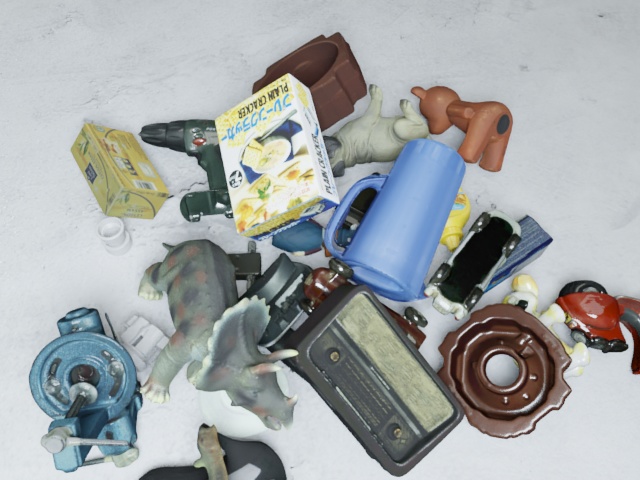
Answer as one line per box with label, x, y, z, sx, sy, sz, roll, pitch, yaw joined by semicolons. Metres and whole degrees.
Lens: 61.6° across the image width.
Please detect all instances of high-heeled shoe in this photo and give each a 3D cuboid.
high-heeled shoe;-0.162;0.345;0.677;0.145;0.086;0.249;44;83;-9

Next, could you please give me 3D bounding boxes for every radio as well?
radio;0.067;0.180;0.700;0.131;0.073;0.229;-40;97;-14

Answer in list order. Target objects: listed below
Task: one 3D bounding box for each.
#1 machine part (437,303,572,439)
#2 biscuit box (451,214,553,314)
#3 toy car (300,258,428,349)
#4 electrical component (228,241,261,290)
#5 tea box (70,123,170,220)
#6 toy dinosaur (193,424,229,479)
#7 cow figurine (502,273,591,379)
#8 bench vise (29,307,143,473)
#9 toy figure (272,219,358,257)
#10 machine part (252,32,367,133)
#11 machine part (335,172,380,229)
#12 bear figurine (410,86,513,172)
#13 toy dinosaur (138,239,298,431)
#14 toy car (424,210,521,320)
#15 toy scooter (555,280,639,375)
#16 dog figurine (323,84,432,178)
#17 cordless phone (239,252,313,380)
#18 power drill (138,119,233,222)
machine part;0.253;0.179;0.743;0.179;0.056;0.179;-9;67;22
biscuit box;0.276;0.038;0.866;0.203;0.059;0.063;-29;64;-18
toy car;0.066;0.107;0.769;0.202;0.053;0.089;34;99;-11
electrical component;-0.128;0.044;0.878;0.063;0.021;0.094;-1;58;-1
tea box;-0.346;-0.117;0.925;0.098;0.068;0.170;6;40;-53
toy dinosaur;-0.093;0.439;0.569;0.199;0.105;0.471;-14;69;-8
cow figurine;0.315;0.134;0.805;0.098;0.068;0.167;-20;59;-6
bench vise;-0.277;0.204;0.643;0.129;0.241;0.223;-3;99;-10
toy figure;-0.002;-0.004;0.890;0.155;0.064;0.058;7;20;-2
machine part;-0.021;-0.276;0.989;0.201;0.087;0.202;-27;41;16
machine part;0.078;-0.065;0.942;0.084;0.039;0.139;28;63;22
bear figurine;0.254;-0.217;1.010;0.196;0.120;0.131;26;102;43
toy dinosaur;-0.159;0.077;0.729;0.192;0.131;0.405;-48;47;22
toy car;0.230;0.033;0.801;0.073;0.056;0.202;38;66;12
toy scooter;0.446;0.137;0.800;0.184;0.075;0.135;11;58;0
dog figurine;0.091;-0.161;0.977;0.173;0.121;0.190;32;75;26
cordless phone;-0.027;0.122;0.809;0.184;0.088;0.146;38;63;8
power drill;-0.211;-0.132;0.962;0.232;0.085;0.207;-4;50;-7
